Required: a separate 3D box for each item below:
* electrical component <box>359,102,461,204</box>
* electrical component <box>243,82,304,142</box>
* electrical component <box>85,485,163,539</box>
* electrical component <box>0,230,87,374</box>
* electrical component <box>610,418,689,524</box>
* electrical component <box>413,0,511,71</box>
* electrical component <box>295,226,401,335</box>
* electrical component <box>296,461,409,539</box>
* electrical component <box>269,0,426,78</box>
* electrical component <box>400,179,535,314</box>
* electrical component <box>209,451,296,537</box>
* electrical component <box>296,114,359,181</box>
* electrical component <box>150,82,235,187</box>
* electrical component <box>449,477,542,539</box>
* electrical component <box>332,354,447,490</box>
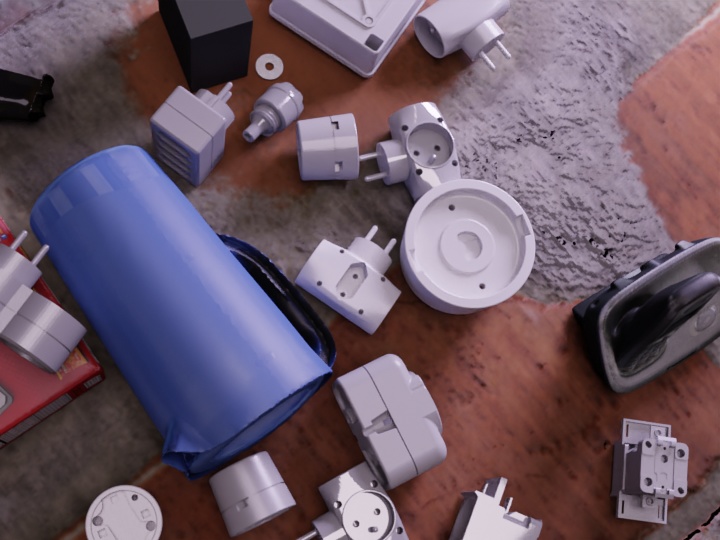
[{"bbox_3d":[0.039,-0.095,0.914,0.079,0.044,0.077,-15,79,-12],"label":"electrical component"},{"bbox_3d":[-0.076,-0.130,0.905,0.035,0.035,0.061,39,58,2],"label":"electrical component"},{"bbox_3d":[-0.176,0.191,0.808,0.055,0.047,0.055,2,76,-8],"label":"electrical component"},{"bbox_3d":[-0.252,0.006,0.764,0.138,0.052,0.073,33,72,1],"label":"electrical component"},{"bbox_3d":[0.234,0.161,0.869,0.042,0.064,0.081,8,75,-6],"label":"electrical component"},{"bbox_3d":[0.101,-0.212,0.953,0.077,0.044,0.079,-36,84,-15],"label":"electrical component"},{"bbox_3d":[0.000,0.000,0.885,0.077,0.043,0.079,34,73,1],"label":"electrical component"},{"bbox_3d":[-0.011,0.200,0.832,0.079,0.044,0.077,-27,81,-14],"label":"electrical component"},{"bbox_3d":[-0.005,-0.243,0.939,0.109,0.056,0.108,34,74,1],"label":"electrical component"},{"bbox_3d":[0.084,-0.015,0.892,0.108,0.060,0.108,2,76,-8],"label":"electrical component"},{"bbox_3d":[-0.084,0.171,0.824,0.055,0.055,0.047,-24,77,-14],"label":"electrical component"},{"bbox_3d":[-0.028,-0.102,0.901,0.047,0.055,0.055,-5,77,-6],"label":"electrical component"},{"bbox_3d":[-0.128,-0.121,0.875,0.047,0.083,0.075,36,74,2],"label":"electrical component"},{"bbox_3d":[0.106,0.208,0.850,0.064,0.042,0.081,24,74,-6],"label":"electrical component"},{"bbox_3d":[0.026,0.118,0.853,0.059,0.053,0.095,-25,81,-14],"label":"electrical component"}]
